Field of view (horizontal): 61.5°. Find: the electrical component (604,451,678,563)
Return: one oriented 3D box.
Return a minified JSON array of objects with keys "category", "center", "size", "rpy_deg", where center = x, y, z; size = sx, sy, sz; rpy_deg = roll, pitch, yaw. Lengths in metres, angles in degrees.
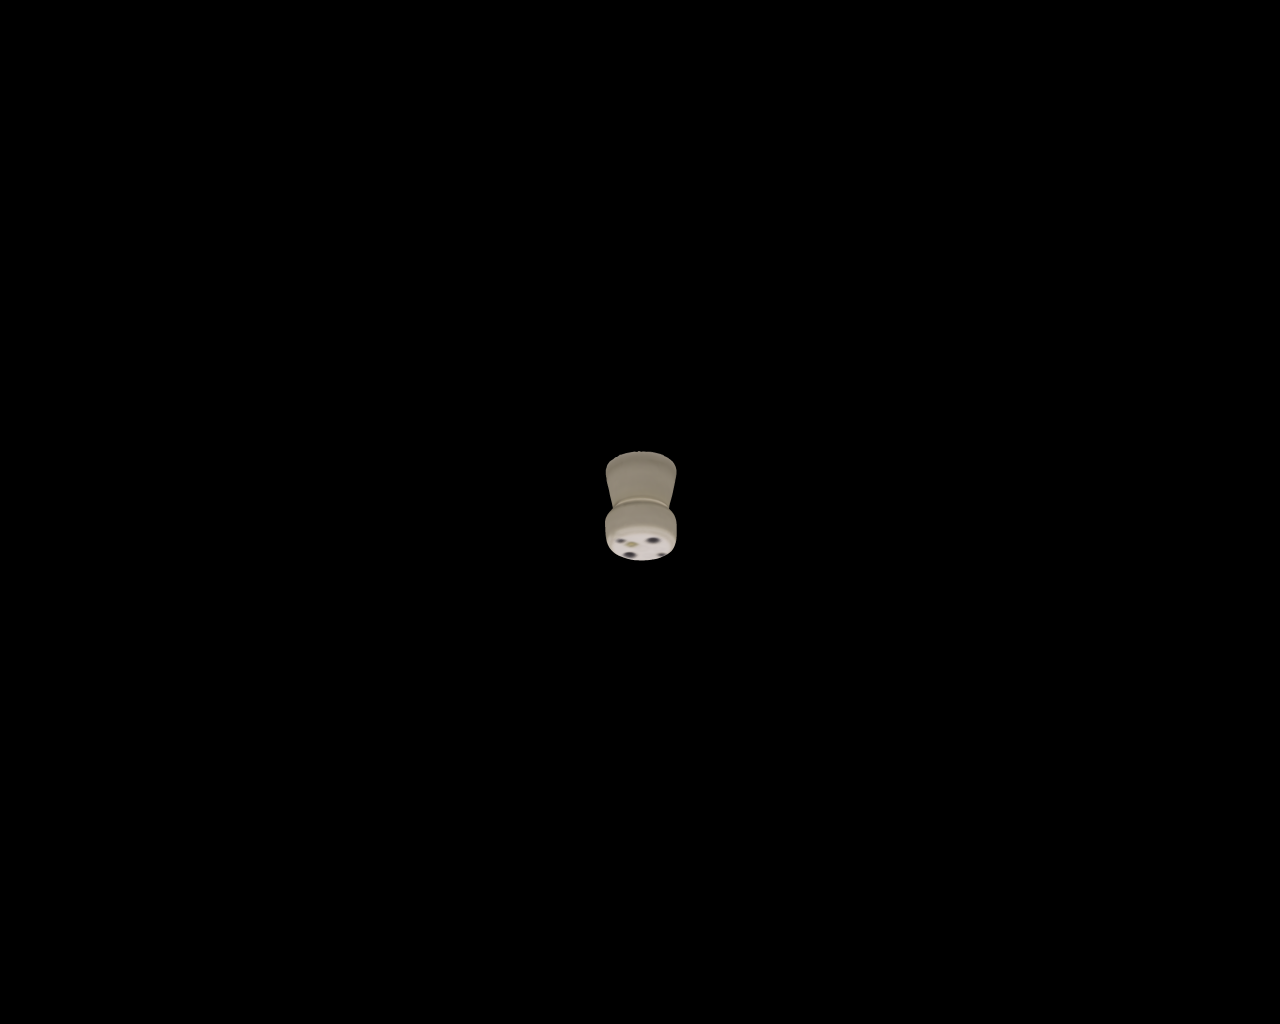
[{"category":"electrical component","center":[0.001,-0.003,0.650],"size":[0.045,0.055,0.044],"rpy_deg":[0,-29,0]}]
